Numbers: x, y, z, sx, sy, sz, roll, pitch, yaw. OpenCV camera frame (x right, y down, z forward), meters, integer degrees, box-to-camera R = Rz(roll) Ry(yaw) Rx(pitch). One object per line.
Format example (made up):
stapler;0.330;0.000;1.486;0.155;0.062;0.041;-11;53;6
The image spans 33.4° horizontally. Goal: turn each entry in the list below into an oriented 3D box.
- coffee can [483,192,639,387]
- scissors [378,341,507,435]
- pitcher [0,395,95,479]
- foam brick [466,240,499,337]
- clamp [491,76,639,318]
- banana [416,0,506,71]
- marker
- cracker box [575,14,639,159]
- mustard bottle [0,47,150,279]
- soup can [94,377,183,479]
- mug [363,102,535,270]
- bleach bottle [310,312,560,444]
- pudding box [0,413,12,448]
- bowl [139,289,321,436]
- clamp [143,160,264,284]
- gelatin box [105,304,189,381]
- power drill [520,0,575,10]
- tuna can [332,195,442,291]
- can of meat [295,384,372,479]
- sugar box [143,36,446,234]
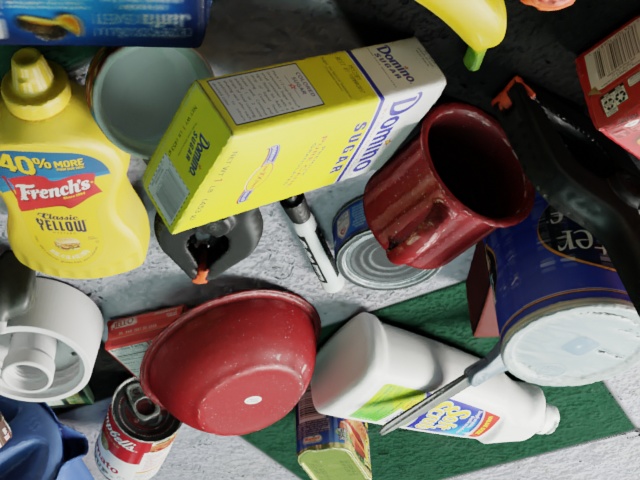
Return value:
coffee can;0.167;0.016;0.739;0.103;0.140;0.103;-2;143;-2
scissors;0.139;0.097;0.893;0.201;0.016;0.096;-19;134;-17
pitcher;-0.290;0.240;1.010;0.149;0.145;0.243;29;157;17
foam brick;0.149;0.035;0.839;0.053;0.051;0.078;0;143;-5
clamp;0.187;-0.018;0.674;0.210;0.164;0.036;43;129;1
banana;0.040;-0.148;0.598;0.197;0.037;0.070;23;135;-30
marker;-0.005;0.001;0.810;0.020;0.020;0.121;-11;142;11
cracker box;0.293;-0.089;0.665;0.213;0.072;0.164;26;135;-34
mustard bottle;-0.171;-0.050;0.699;0.096;0.058;0.192;3;143;3
soup can;-0.170;0.180;0.998;0.068;0.068;0.102;10;142;-16
mug;0.078;-0.024;0.707;0.093;0.117;0.082;40;137;-8
bleach bottle;0.120;0.137;0.968;0.250;0.068;0.103;17;138;-28
pudding box;-0.301;0.123;0.868;0.039;0.113;0.090;-41;172;-20
bowl;-0.066;0.115;0.891;0.162;0.055;0.162;-16;140;-14
clamp;-0.066;-0.026;0.755;0.120;0.039;0.171;5;148;-1
gelatin box;-0.132;0.093;0.917;0.073;0.030;0.089;-13;143;15
power drill;0.176;-0.202;0.522;0.188;0.057;0.184;-7;147;11
tuna can;0.052;0.002;0.803;0.086;0.034;0.086;-2;143;-1
can of meat;0.012;0.178;0.995;0.057;0.084;0.102;-13;142;13
sugar box;-0.012;-0.064;0.629;0.175;0.048;0.093;-17;157;-39
